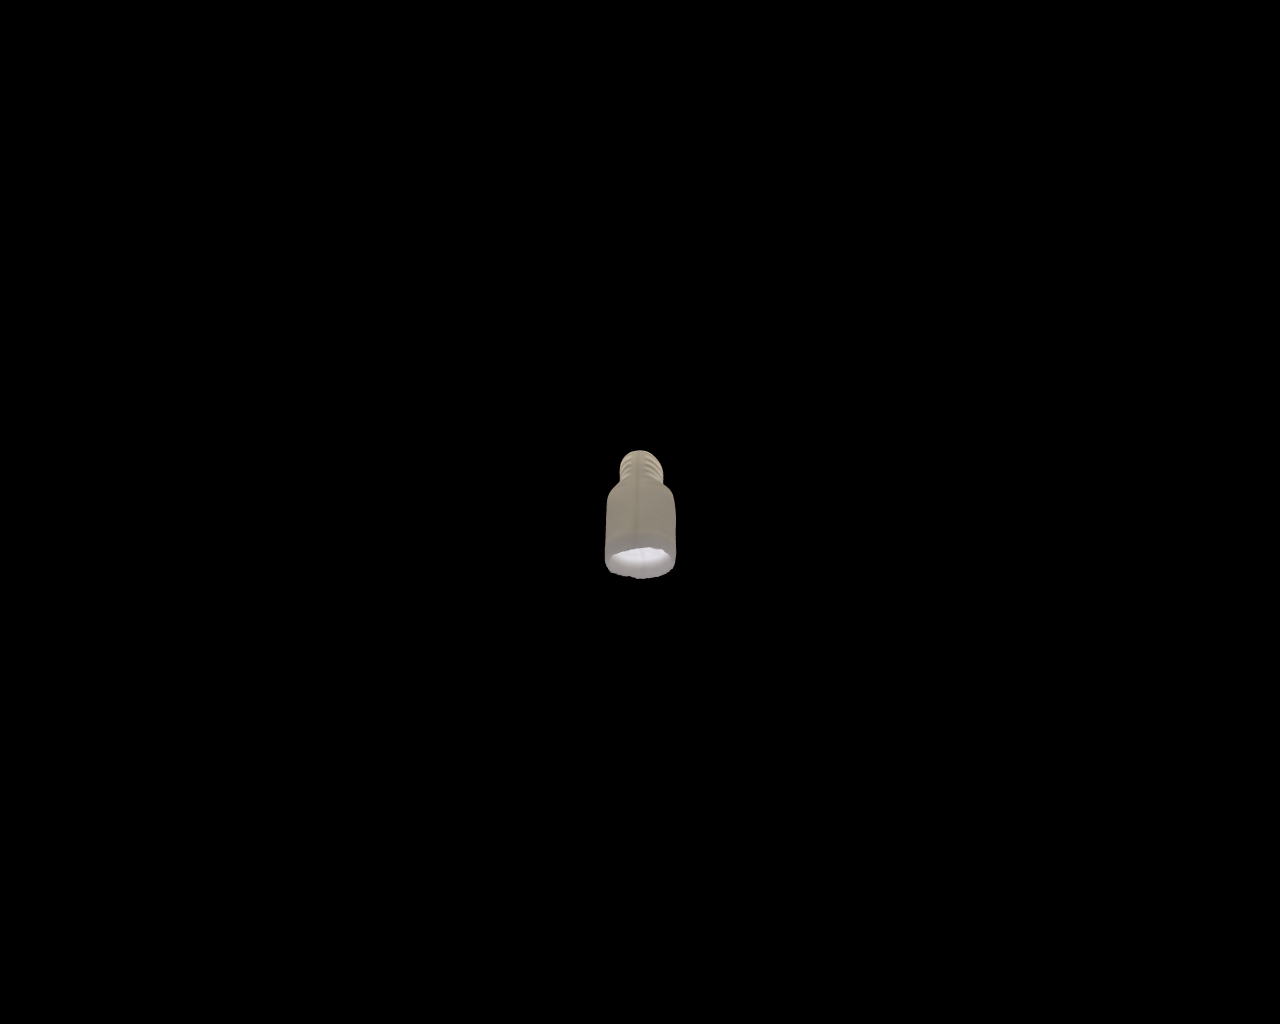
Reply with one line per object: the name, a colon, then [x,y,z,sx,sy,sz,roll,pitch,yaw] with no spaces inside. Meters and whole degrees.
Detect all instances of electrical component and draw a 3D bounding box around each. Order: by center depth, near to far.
electrical component: [0.001,-0.003,0.650,0.043,0.081,0.043,0,-32,0]
